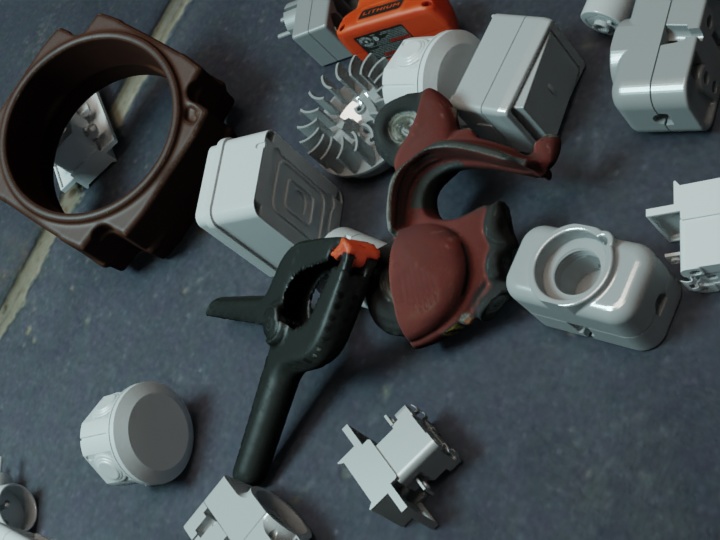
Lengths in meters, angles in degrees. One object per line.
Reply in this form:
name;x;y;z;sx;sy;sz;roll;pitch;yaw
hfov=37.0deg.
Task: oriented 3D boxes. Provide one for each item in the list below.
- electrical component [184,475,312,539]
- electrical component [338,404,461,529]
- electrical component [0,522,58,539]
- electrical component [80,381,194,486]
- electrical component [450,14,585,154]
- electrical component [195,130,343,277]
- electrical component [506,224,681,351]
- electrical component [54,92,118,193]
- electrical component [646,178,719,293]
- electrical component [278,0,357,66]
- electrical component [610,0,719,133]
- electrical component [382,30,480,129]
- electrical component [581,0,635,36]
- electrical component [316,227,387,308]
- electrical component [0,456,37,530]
electrical component;-0.072;0.190;0.751;0.055;0.050;0.089;-51;46;3
electrical component;0.028;0.128;0.714;0.064;0.042;0.081;-46;47;5
electrical component;-0.206;0.243;0.755;0.062;0.150;0.089;9;71;42
electrical component;-0.175;0.130;0.847;0.051;0.080;0.080;-16;56;37
electrical component;0.121;-0.140;0.782;0.061;0.062;0.096;18;77;43
electrical component;-0.070;-0.049;0.843;0.057;0.113;0.078;-9;60;31
electrical component;0.145;0.008;0.679;0.095;0.059;0.053;15;75;42
electrical component;-0.304;-0.150;1.119;0.079;0.063;0.121;-41;47;12
electrical component;0.220;-0.021;0.651;0.081;0.042;0.063;-11;63;34
electrical component;-0.043;-0.229;0.971;0.076;0.047;0.083;-12;59;33
electrical component;0.207;-0.142;0.720;0.059;0.054;0.095;4;68;39
electrical component;0.060;-0.141;0.818;0.051;0.080;0.080;9;71;46
electrical component;0.188;-0.204;0.782;0.044;0.044;0.065;19;83;43
electrical component;0.000;0.000;0.802;0.047;0.055;0.055;19;78;39
electrical component;-0.326;0.203;0.947;0.077;0.043;0.079;-25;52;25
